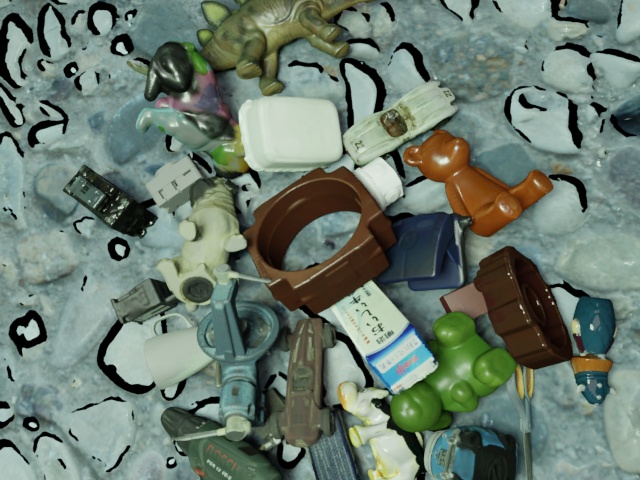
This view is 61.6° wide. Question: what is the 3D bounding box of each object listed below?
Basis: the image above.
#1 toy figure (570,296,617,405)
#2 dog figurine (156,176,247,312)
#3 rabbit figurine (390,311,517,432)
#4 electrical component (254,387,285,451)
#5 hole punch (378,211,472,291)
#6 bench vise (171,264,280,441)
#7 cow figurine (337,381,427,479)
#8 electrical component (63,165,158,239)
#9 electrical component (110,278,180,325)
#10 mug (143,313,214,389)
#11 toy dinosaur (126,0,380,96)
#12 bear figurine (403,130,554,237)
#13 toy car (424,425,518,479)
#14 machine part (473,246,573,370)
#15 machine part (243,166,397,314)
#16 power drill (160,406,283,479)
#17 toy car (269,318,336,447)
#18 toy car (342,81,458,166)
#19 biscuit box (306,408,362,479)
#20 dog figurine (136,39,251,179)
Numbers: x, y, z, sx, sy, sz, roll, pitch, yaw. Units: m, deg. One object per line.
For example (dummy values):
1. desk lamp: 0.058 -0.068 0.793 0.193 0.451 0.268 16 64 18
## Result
1. toy figure: 0.401 0.161 0.788 0.064 0.057 0.154 4 82 24
2. dog figurine: -0.183 0.001 0.868 0.121 0.191 0.172 27 110 -19
3. rabbit figurine: 0.161 0.204 0.758 0.170 0.159 0.121 -30 63 -23
4. electrical component: -0.084 0.274 0.828 0.078 0.045 0.102 -35 76 0
5. hole punch: 0.151 0.017 0.808 0.142 0.092 0.115 -13 76 47
6. bench vise: -0.122 0.147 0.751 0.129 0.240 0.224 3 36 8
7. cow figurine: 0.093 0.276 0.792 0.098 0.068 0.167 -22 79 -16
8. electrical component: -0.350 -0.063 0.887 0.115 0.134 0.058 33 83 14
9. electrical component: -0.267 0.092 0.874 0.119 0.074 0.048 -31 77 4
10. mug: -0.217 0.168 0.855 0.107 0.080 0.109 -18 70 -8
11. toy dinosaur: -0.116 -0.358 0.944 0.472 0.105 0.198 -22 70 2
12. bear figurine: 0.235 -0.105 0.834 0.120 0.132 0.196 -29 79 -28
13. toy car: 0.200 0.312 0.752 0.103 0.161 0.109 -5 65 50
14. machine part: 0.288 0.097 0.758 0.056 0.179 0.179 -32 74 32
15. machine part: -0.002 -0.002 0.816 0.201 0.087 0.202 -34 46 1
16. power drill: -0.171 0.377 0.794 0.232 0.086 0.207 10 76 29
17. toy car: -0.023 0.203 0.802 0.089 0.053 0.202 -7 53 15
18. toy car: 0.134 -0.194 0.896 0.202 0.056 0.073 -30 76 0
19. biscuit box: 0.030 0.357 0.789 0.063 0.059 0.202 -18 76 2
20. dog figurine: -0.172 -0.204 0.883 0.219 0.108 0.191 20 115 -6
